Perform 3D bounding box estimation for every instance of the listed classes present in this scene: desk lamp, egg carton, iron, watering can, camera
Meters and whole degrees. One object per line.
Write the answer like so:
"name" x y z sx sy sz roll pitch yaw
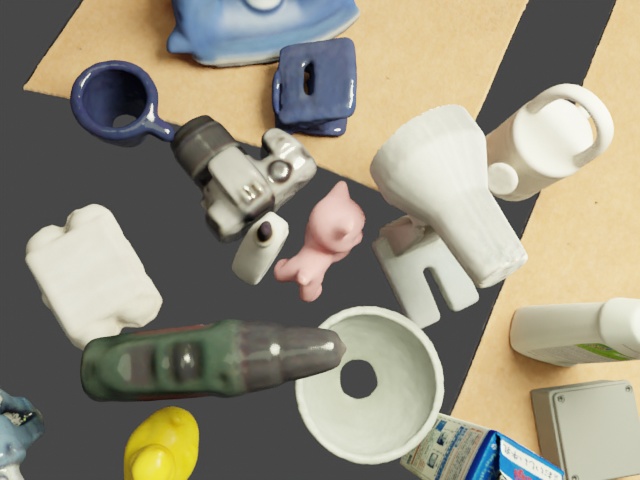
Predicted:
"desk lamp" 0.133 -0.017 0.627 0.118 0.213 0.203 -24 84 -12
"egg carton" -0.250 0.042 0.629 0.107 0.069 0.150 -32 86 -13
"iron" -0.063 -0.298 0.685 0.258 0.141 0.118 -10 81 -11
"watering can" 0.263 -0.111 0.675 0.101 0.194 0.173 31 76 -2
"camera" -0.096 -0.089 0.662 0.143 0.100 0.137 -40 87 -14

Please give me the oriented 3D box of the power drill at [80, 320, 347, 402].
"power drill" -0.103 0.116 0.567 0.230 0.208 0.075 -5 80 -10

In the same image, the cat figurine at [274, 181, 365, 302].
"cat figurine" 0.006 0.002 0.652 0.067 0.117 0.128 33 76 -1

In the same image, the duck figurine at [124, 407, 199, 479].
"duck figurine" -0.169 0.229 0.598 0.077 0.086 0.105 26 77 -3

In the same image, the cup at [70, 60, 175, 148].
"cup" -0.214 -0.137 0.655 0.118 0.095 0.092 31 76 -2

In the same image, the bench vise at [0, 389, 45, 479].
"bench vise" -0.338 0.140 0.519 0.207 0.219 0.121 36 76 -1

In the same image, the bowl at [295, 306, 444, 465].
"bowl" 0.050 0.162 0.651 0.167 0.074 0.167 2 79 -9

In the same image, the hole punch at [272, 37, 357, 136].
"hole punch" -0.008 -0.185 0.699 0.101 0.091 0.109 1 79 -9

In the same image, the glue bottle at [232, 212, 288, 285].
"glue bottle" -0.061 0.003 0.613 0.037 0.173 0.078 34 76 -1
